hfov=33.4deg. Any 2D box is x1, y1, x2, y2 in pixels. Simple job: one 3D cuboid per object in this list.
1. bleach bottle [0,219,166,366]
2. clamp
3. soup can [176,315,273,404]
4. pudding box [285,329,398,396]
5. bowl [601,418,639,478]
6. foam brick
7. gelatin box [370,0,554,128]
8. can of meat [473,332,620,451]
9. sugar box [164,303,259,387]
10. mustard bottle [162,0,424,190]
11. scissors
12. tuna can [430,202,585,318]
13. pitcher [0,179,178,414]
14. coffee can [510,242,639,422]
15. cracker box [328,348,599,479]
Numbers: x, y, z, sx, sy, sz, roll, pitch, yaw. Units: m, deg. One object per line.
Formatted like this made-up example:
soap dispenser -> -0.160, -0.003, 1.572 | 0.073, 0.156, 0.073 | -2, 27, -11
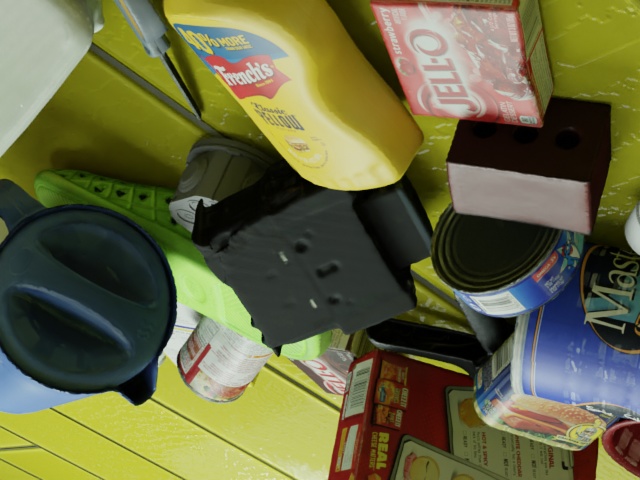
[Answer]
bleach bottle -> -0.218, 0.060, 1.029 | 0.103, 0.068, 0.250 | 10, 154, 24
clamp -> 0.133, 0.079, 0.808 | 0.171, 0.039, 0.120 | 23, 150, -14
soup can -> -0.070, 0.082, 0.903 | 0.068, 0.068, 0.102 | 28, 127, -12
pudding box -> 0.021, 0.105, 0.947 | 0.090, 0.039, 0.113 | 3, 148, 36
bowl -> 0.294, 0.145, 0.786 | 0.162, 0.055, 0.162 | 18, 154, 9
foam brick -> 0.112, -0.043, 0.572 | 0.078, 0.053, 0.051 | 10, 152, 22
gelatin box -> 0.072, -0.094, 0.528 | 0.073, 0.030, 0.089 | 10, 152, 25
can of meat -> 0.171, 0.101, 0.760 | 0.102, 0.057, 0.084 | 19, 137, -12
sugar box -> -0.123, 0.073, 0.996 | 0.093, 0.048, 0.176 | 9, 148, 25
mustard bottle -> -0.027, -0.103, 0.557 | 0.096, 0.058, 0.191 | 17, 157, 45
scissors -> -0.090, -0.109, 0.599 | 0.096, 0.016, 0.201 | 54, 176, 40
tuna can -> 0.109, 0.002, 0.621 | 0.086, 0.086, 0.033 | -3, 147, 42
pitcher -> -0.215, 0.058, 0.821 | 0.144, 0.149, 0.243 | 13, 160, -24
coffee can -> 0.196, 0.059, 0.641 | 0.140, 0.102, 0.103 | 12, 153, 21
cracker box -> 0.114, 0.198, 0.864 | 0.213, 0.164, 0.072 | 18, 157, -17
